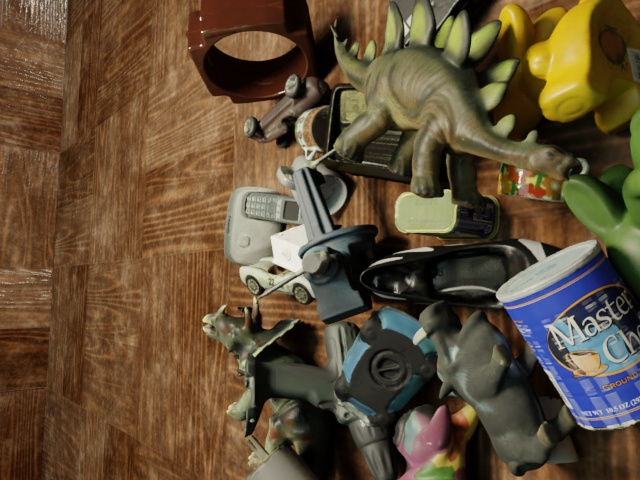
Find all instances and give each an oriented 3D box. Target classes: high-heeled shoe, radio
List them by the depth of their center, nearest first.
[{"bbox_3d":[0.167,0.040,0.601,0.249,0.145,0.086,-8,81,52],"label":"high-heeled shoe"},{"bbox_3d":[0.103,-0.148,0.755,0.230,0.073,0.131,19,101,50],"label":"radio"}]

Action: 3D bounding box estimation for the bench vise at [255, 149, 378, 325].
[{"bbox_3d":[0.008,-0.006,0.739,0.129,0.223,0.240,-26,73,27],"label":"bench vise"}]

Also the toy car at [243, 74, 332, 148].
[{"bbox_3d":[-0.057,-0.216,0.945,0.202,0.089,0.053,-30,61,44],"label":"toy car"}]

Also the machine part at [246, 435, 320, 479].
[{"bbox_3d":[-0.020,0.368,0.741,0.243,0.079,0.079,45,124,13],"label":"machine part"}]

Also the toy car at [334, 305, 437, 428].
[{"bbox_3d":[0.093,0.161,0.710,0.109,0.103,0.161,31,106,13],"label":"toy car"}]

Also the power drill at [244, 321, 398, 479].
[{"bbox_3d":[-0.004,0.228,0.751,0.086,0.207,0.232,97,168,-60],"label":"power drill"}]

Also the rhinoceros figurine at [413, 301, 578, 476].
[{"bbox_3d":[0.176,0.144,0.561,0.190,0.073,0.112,58,136,20],"label":"rhinoceros figurine"}]

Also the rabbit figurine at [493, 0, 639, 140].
[{"bbox_3d":[0.237,-0.174,0.569,0.173,0.122,0.162,146,114,-65],"label":"rabbit figurine"}]

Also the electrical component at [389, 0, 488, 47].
[{"bbox_3d":[0.155,-0.315,0.724,0.134,0.058,0.115,-47,51,37],"label":"electrical component"}]

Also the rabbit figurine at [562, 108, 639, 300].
[{"bbox_3d":[0.299,-0.026,0.477,0.159,0.121,0.170,42,132,48],"label":"rabbit figurine"}]

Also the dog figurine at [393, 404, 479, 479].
[{"bbox_3d":[0.154,0.300,0.623,0.192,0.108,0.219,21,100,51],"label":"dog figurine"}]

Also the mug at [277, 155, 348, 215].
[{"bbox_3d":[-0.022,-0.096,0.884,0.107,0.109,0.080,-120,44,-53],"label":"mug"}]

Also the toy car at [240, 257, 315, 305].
[{"bbox_3d":[-0.051,0.063,0.898,0.202,0.073,0.056,4,110,42],"label":"toy car"}]

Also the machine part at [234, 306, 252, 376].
[{"bbox_3d":[-0.140,0.199,1.044,0.084,0.039,0.138,-9,81,59],"label":"machine part"}]

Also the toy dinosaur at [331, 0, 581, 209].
[{"bbox_3d":[0.106,-0.171,0.623,0.472,0.105,0.198,41,114,51],"label":"toy dinosaur"}]

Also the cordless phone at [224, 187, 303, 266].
[{"bbox_3d":[-0.080,-0.018,0.973,0.184,0.088,0.146,9,93,32],"label":"cordless phone"}]

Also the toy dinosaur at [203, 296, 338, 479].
[{"bbox_3d":[-0.044,0.264,0.865,0.405,0.131,0.192,47,121,33],"label":"toy dinosaur"}]

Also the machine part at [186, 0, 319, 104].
[{"bbox_3d":[-0.109,-0.325,0.910,0.202,0.200,0.087,-5,70,6],"label":"machine part"}]
